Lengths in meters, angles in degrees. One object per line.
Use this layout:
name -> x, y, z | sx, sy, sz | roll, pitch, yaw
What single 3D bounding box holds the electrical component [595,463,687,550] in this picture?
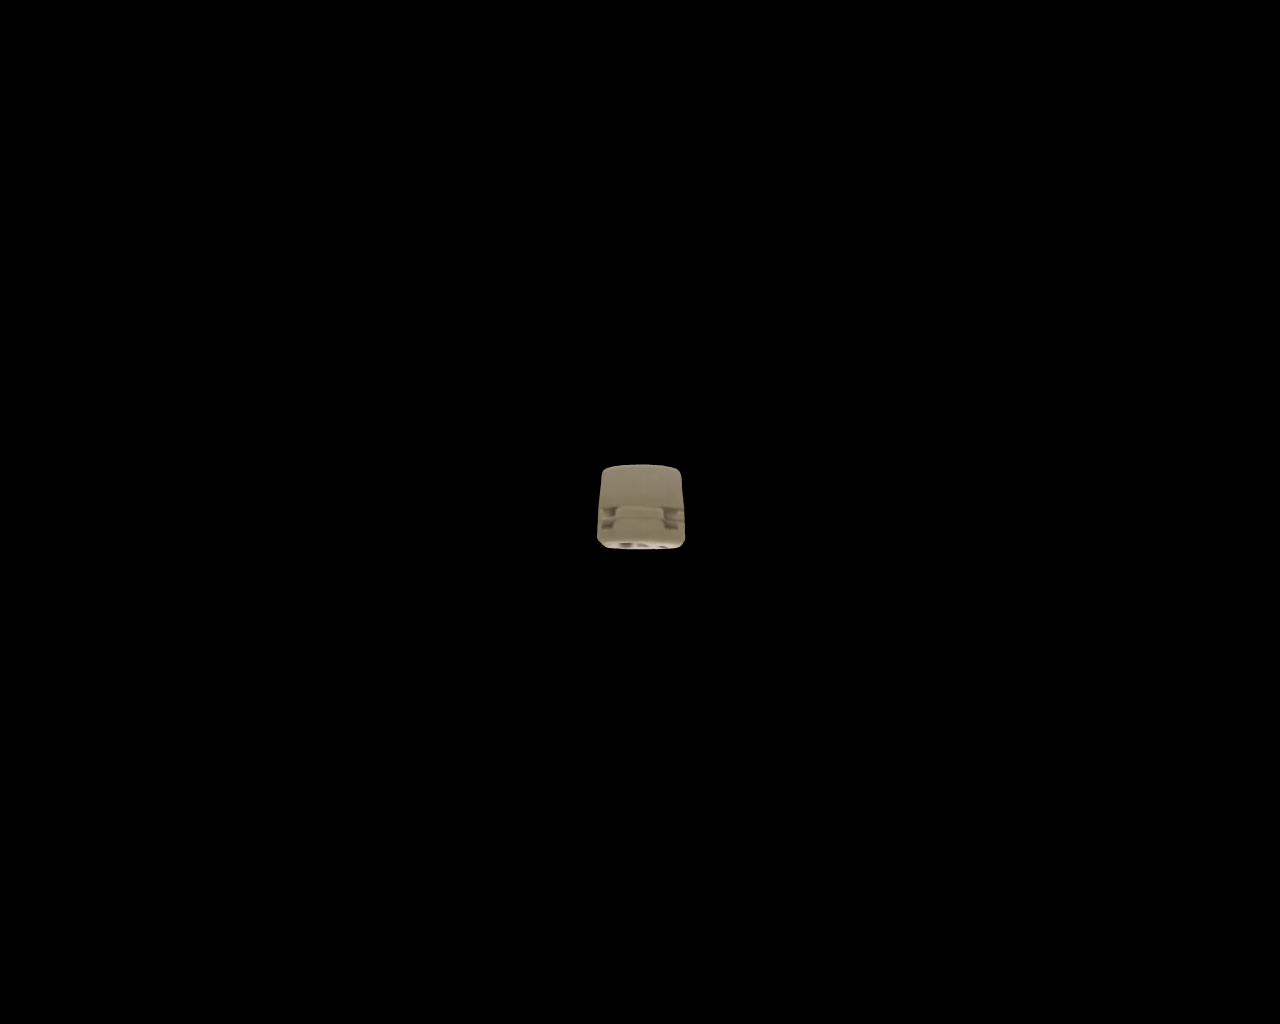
electrical component -> 0.001, -0.003, 0.650 | 0.055, 0.047, 0.055 | 0, -7, 0
